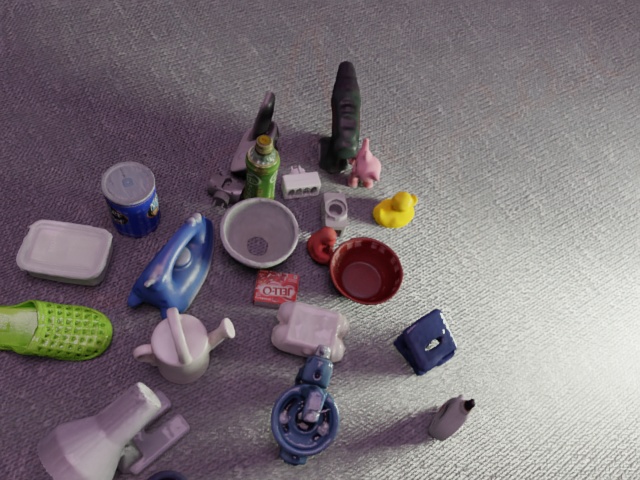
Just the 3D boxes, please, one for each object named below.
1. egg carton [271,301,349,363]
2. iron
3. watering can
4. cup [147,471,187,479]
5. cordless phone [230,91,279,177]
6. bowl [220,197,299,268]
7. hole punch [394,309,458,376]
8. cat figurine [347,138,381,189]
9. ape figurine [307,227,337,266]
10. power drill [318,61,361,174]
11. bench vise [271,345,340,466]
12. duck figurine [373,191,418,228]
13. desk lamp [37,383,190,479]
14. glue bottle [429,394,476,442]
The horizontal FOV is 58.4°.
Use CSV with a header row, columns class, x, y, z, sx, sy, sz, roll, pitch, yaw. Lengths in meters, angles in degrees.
class,x,y,z,sx,sy,sz,roll,pitch,yaw
egg carton,-0.019,0.185,1.148,0.150,0.069,0.107,14,60,-2
iron,-0.282,0.027,1.148,0.118,0.141,0.258,23,60,3
watering can,-0.245,0.182,1.037,0.173,0.194,0.100,-33,71,-24
cup,-0.240,0.439,0.951,0.118,0.095,0.091,11,60,-4
cordless phone,-0.143,-0.236,1.295,0.094,0.185,0.147,14,60,-2
bowl,-0.131,-0.004,1.231,0.167,0.075,0.167,4,60,-8
hole punch,0.223,0.209,1.166,0.109,0.091,0.101,-29,69,-23
cat figurine,0.107,-0.180,1.348,0.067,0.118,0.128,5,60,-7
ape figurine,0.011,0.004,1.242,0.076,0.092,0.078,34,61,10
power drill,0.047,-0.265,1.332,0.076,0.208,0.229,2,61,-8
bench vise,-0.025,0.276,1.009,0.121,0.220,0.207,1,61,-9
duck figurine,0.177,-0.078,1.321,0.105,0.086,0.077,-12,64,-16
desk lamp,-0.328,0.318,0.934,0.204,0.213,0.117,-38,73,-26
glue bottle,0.253,0.320,1.061,0.037,0.173,0.078,31,60,8
